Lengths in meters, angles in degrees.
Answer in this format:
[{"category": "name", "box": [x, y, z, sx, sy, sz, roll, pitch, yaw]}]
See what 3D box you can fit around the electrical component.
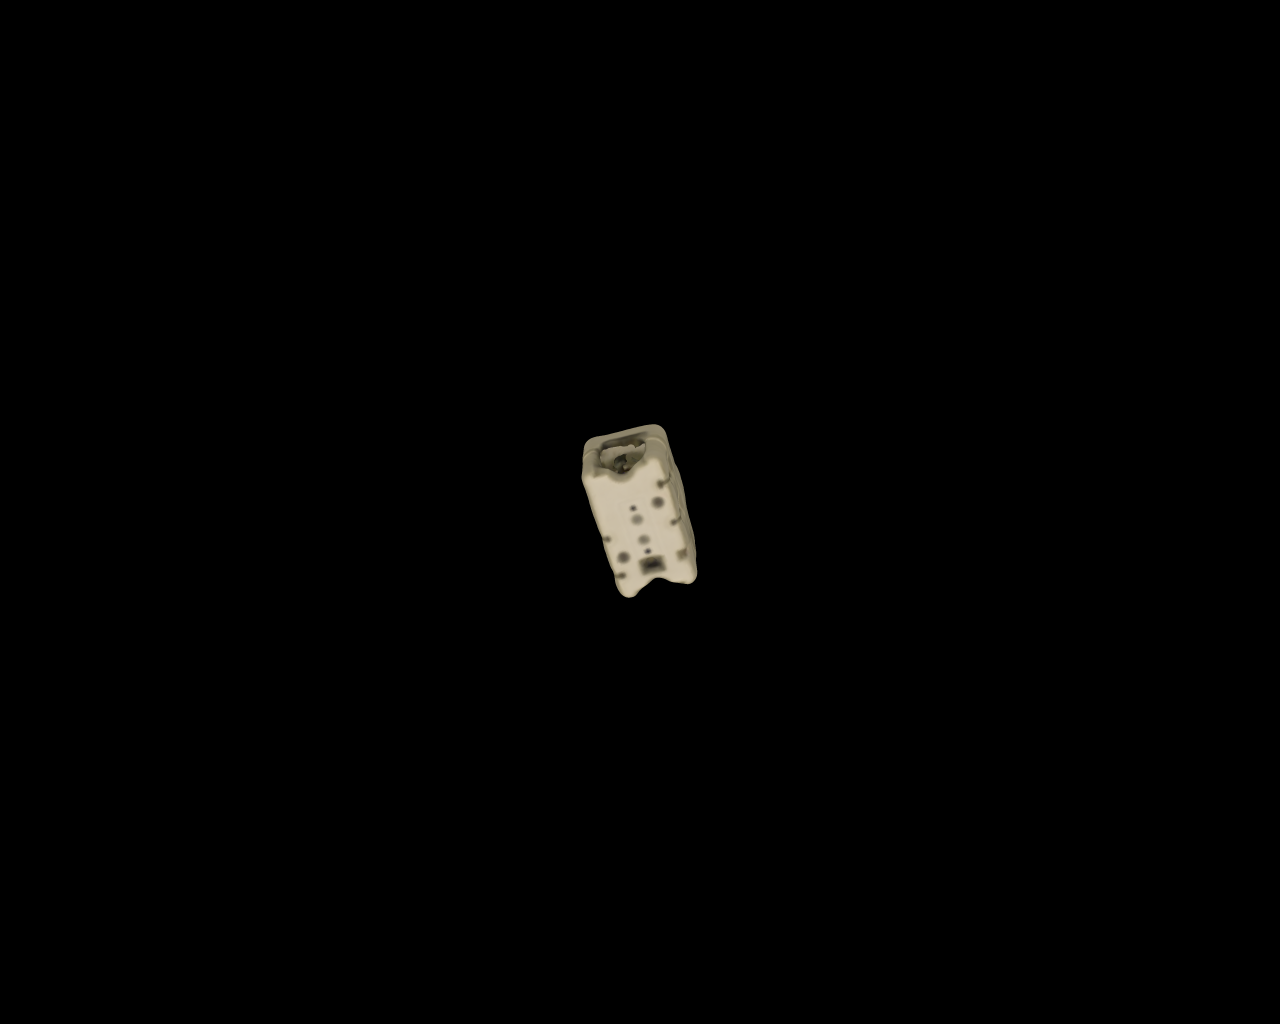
[{"category": "electrical component", "box": [0.001, -0.003, 0.650, 0.050, 0.089, 0.056, -13, 28, 7]}]
